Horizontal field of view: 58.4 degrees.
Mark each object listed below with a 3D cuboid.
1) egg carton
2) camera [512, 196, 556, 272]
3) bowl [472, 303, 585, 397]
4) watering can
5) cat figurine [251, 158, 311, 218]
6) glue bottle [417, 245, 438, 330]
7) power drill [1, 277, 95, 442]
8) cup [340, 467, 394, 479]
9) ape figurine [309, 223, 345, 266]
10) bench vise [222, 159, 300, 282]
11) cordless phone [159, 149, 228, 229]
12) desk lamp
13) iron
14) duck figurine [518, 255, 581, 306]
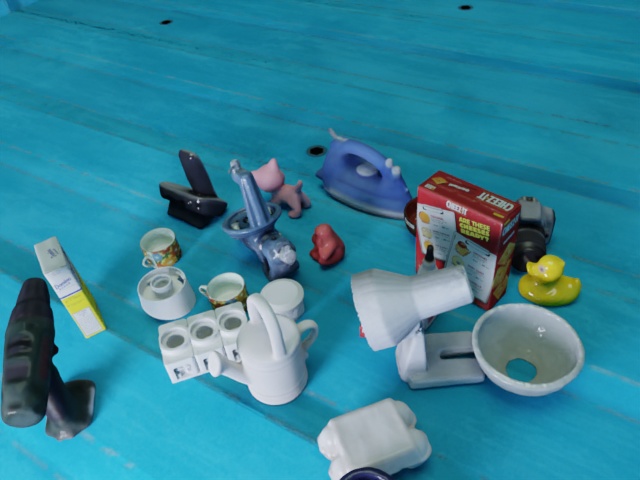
[{"bbox_3d":[0.076,0.294,0.822,0.150,0.069,0.107,-17,43,-12],"label":"egg carton"},{"bbox_3d":[0.378,-0.014,1.097,0.143,0.101,0.137,4,43,12],"label":"camera"},{"bbox_3d":[0.322,0.185,0.907,0.167,0.075,0.167,-3,42,3],"label":"bowl"},{"bbox_3d":[-0.084,0.167,0.888,0.100,0.194,0.173,26,52,31],"label":"watering can"},{"bbox_3d":[-0.089,-0.122,1.260,0.127,0.118,0.067,17,47,24],"label":"cat figurine"},{"bbox_3d":[0.182,0.074,0.971,0.037,0.173,0.078,19,48,26],"label":"glue bottle"},{"bbox_3d":[-0.421,0.201,0.882,0.075,0.209,0.229,-12,43,-6],"label":"power drill"},{"bbox_3d":[0.049,0.358,0.736,0.118,0.095,0.091,-11,42,-4],"label":"cup"},{"bbox_3d":[0.010,0.004,1.130,0.076,0.092,0.078,0,43,7],"label":"ape figurine"},{"bbox_3d":[-0.106,-0.043,1.101,0.206,0.220,0.122,23,50,29],"label":"bench vise"},{"bbox_3d":[-0.288,-0.130,1.244,0.147,0.185,0.094,18,48,24],"label":"cordless phone"},{"bbox_3d":[0.153,0.127,0.887,0.203,0.214,0.118,-6,42,1],"label":"desk lamp"},{"bbox_3d":[0.110,-0.149,1.247,0.257,0.142,0.119,28,53,32],"label":"iron"},{"bbox_3d":[0.412,0.065,1.018,0.104,0.086,0.077,8,44,15],"label":"duck figurine"}]
